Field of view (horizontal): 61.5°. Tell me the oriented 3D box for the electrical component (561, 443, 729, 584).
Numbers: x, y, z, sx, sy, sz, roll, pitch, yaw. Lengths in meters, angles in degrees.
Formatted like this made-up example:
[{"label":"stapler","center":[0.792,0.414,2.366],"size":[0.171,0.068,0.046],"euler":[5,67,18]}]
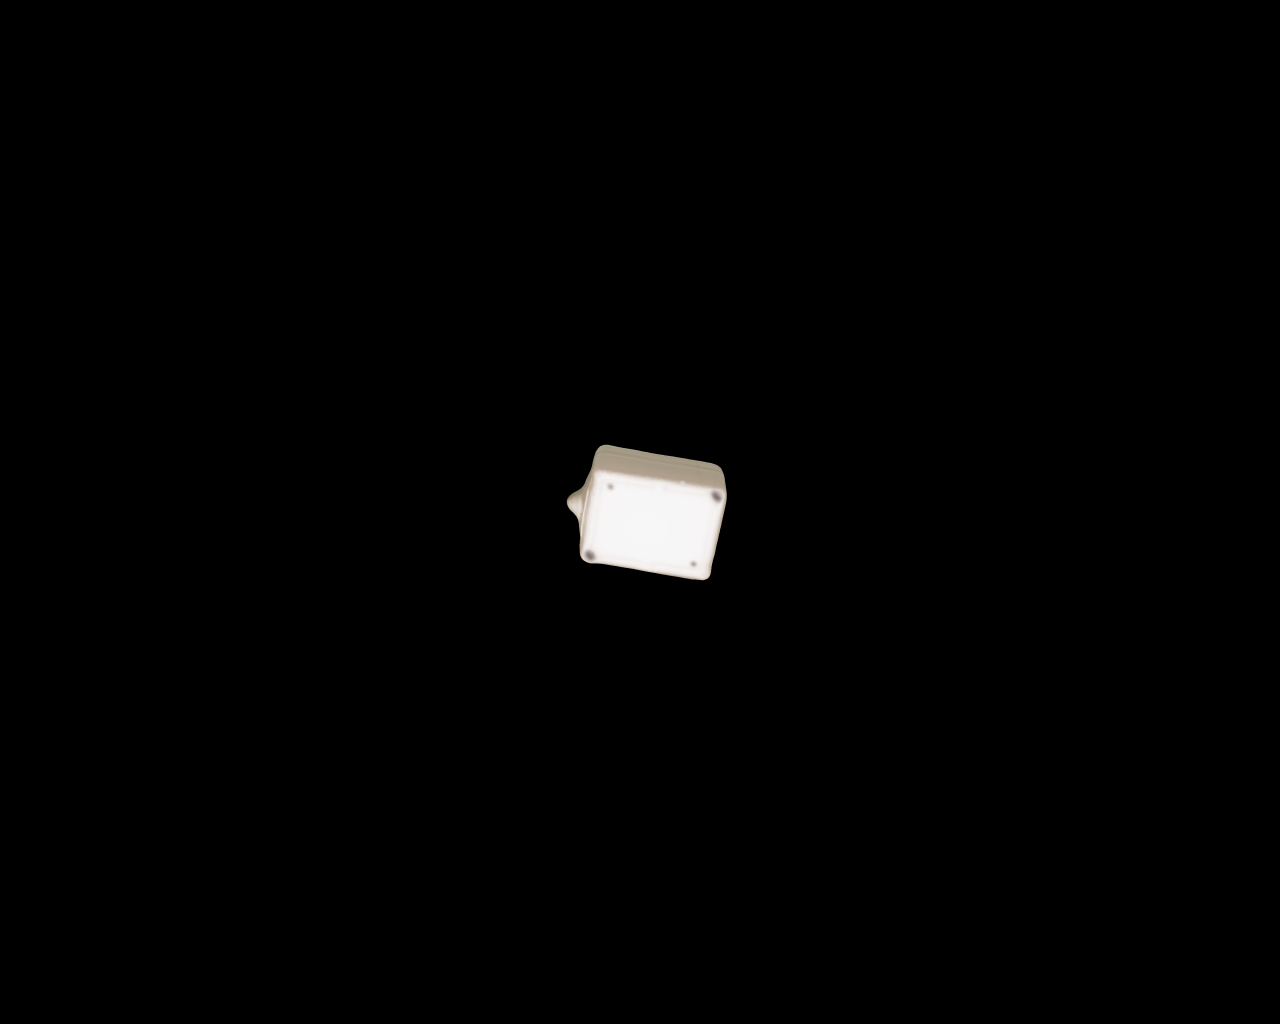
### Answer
[{"label":"electrical component","center":[0.001,-0.003,0.650],"size":[0.096,0.061,0.061],"euler":[10,20,-3]}]
